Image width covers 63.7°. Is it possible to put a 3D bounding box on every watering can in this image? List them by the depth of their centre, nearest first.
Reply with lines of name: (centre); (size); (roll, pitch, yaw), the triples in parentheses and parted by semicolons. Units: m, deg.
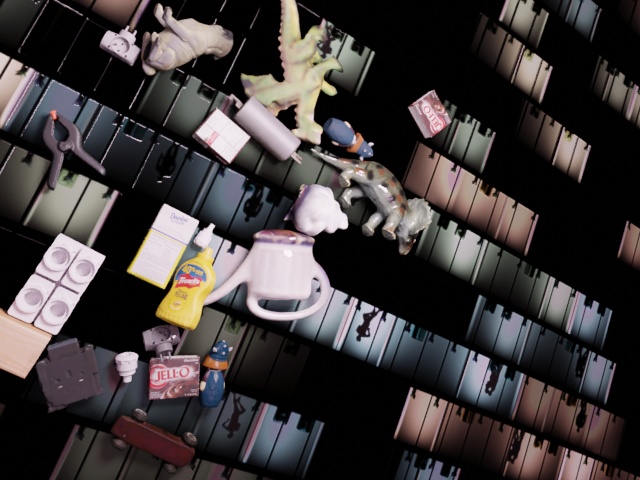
watering can: (-0.139, 0.083, 1.265); (0.347, 0.103, 0.225); (5, 84, -14)

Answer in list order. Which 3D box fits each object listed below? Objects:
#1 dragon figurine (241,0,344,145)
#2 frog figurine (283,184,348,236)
dragon figurine: (-0.088, -0.435, 1.318); (0.244, 0.122, 0.408); (-33, 100, -14)
frog figurine: (0.004, -0.067, 1.327); (0.159, 0.120, 0.140); (28, 58, -9)
